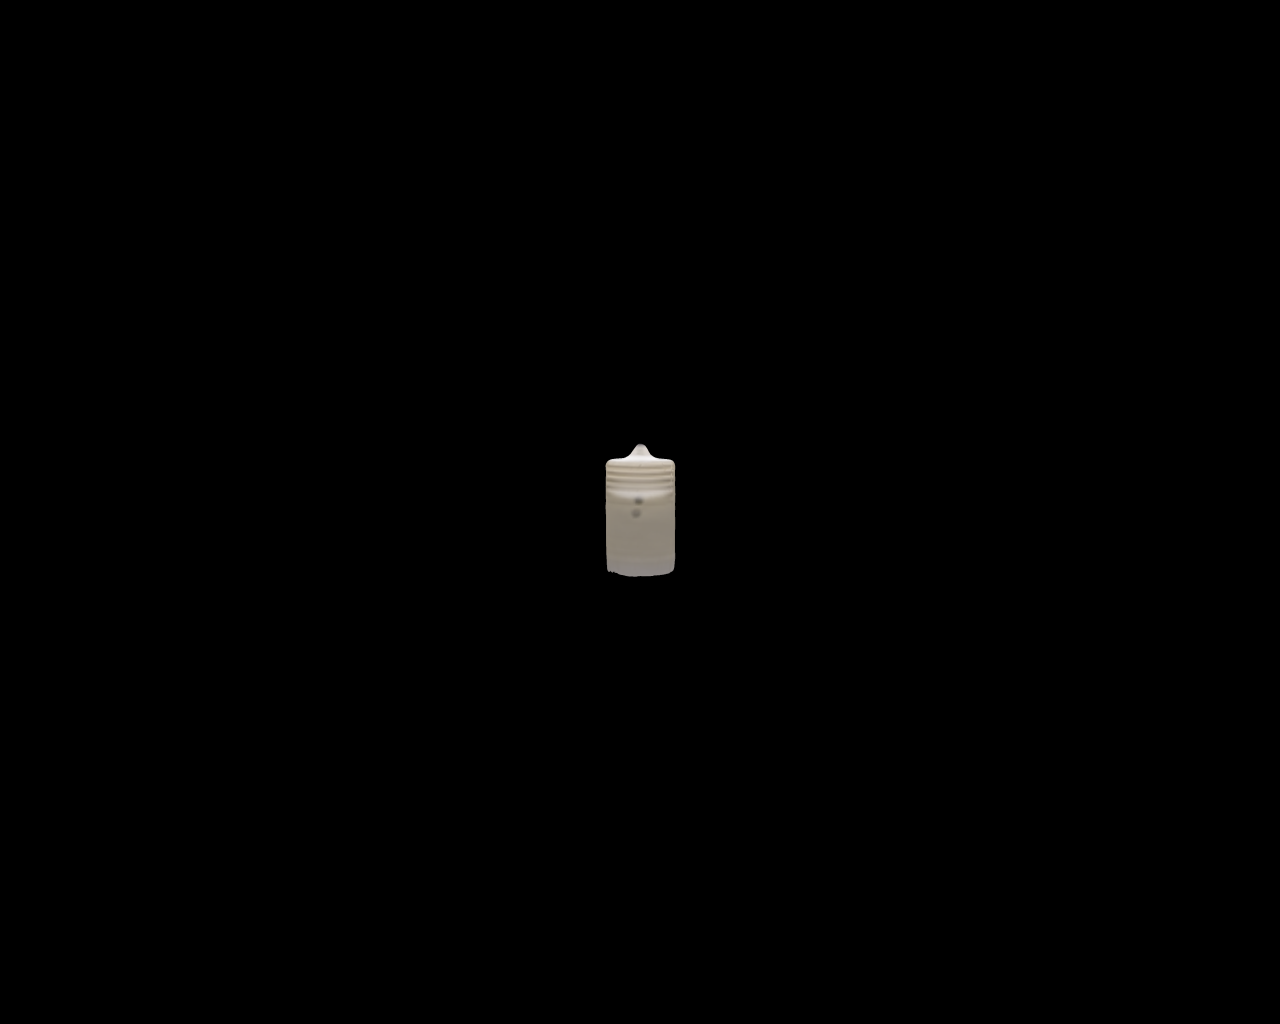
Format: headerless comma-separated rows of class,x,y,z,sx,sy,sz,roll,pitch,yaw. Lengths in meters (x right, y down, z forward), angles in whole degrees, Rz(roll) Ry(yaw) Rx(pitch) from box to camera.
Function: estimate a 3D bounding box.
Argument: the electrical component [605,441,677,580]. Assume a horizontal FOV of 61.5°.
electrical component,0.001,-0.003,0.650,0.043,0.080,0.043,0,7,0
